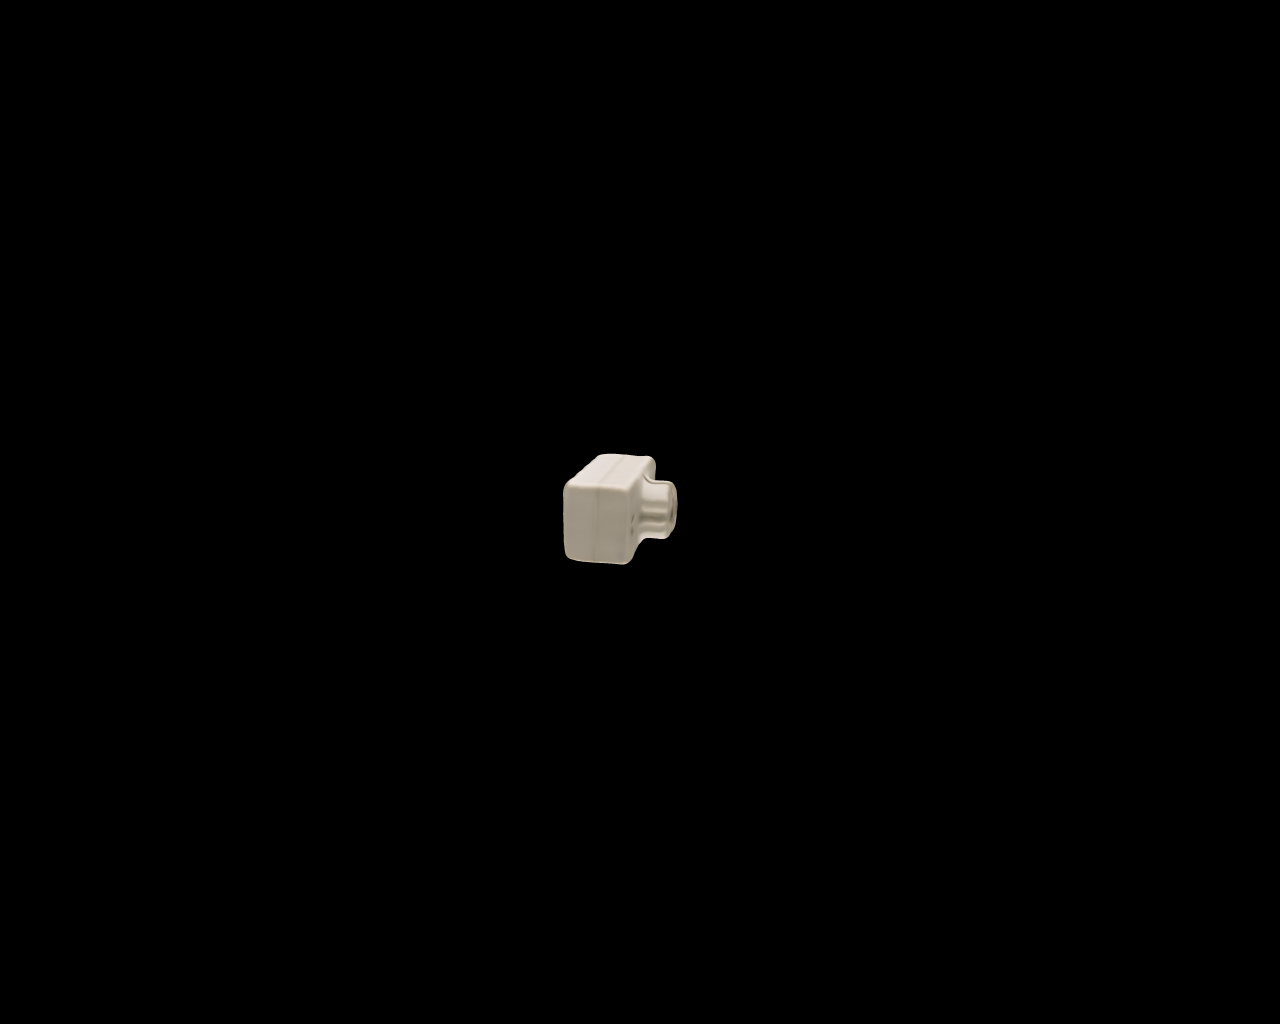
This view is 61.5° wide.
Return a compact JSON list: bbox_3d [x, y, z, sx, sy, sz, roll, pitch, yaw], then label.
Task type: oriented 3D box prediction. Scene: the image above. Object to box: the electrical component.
[{"bbox_3d":[0.001,-0.003,0.650,0.076,0.047,0.083,3,16,11],"label":"electrical component"}]
